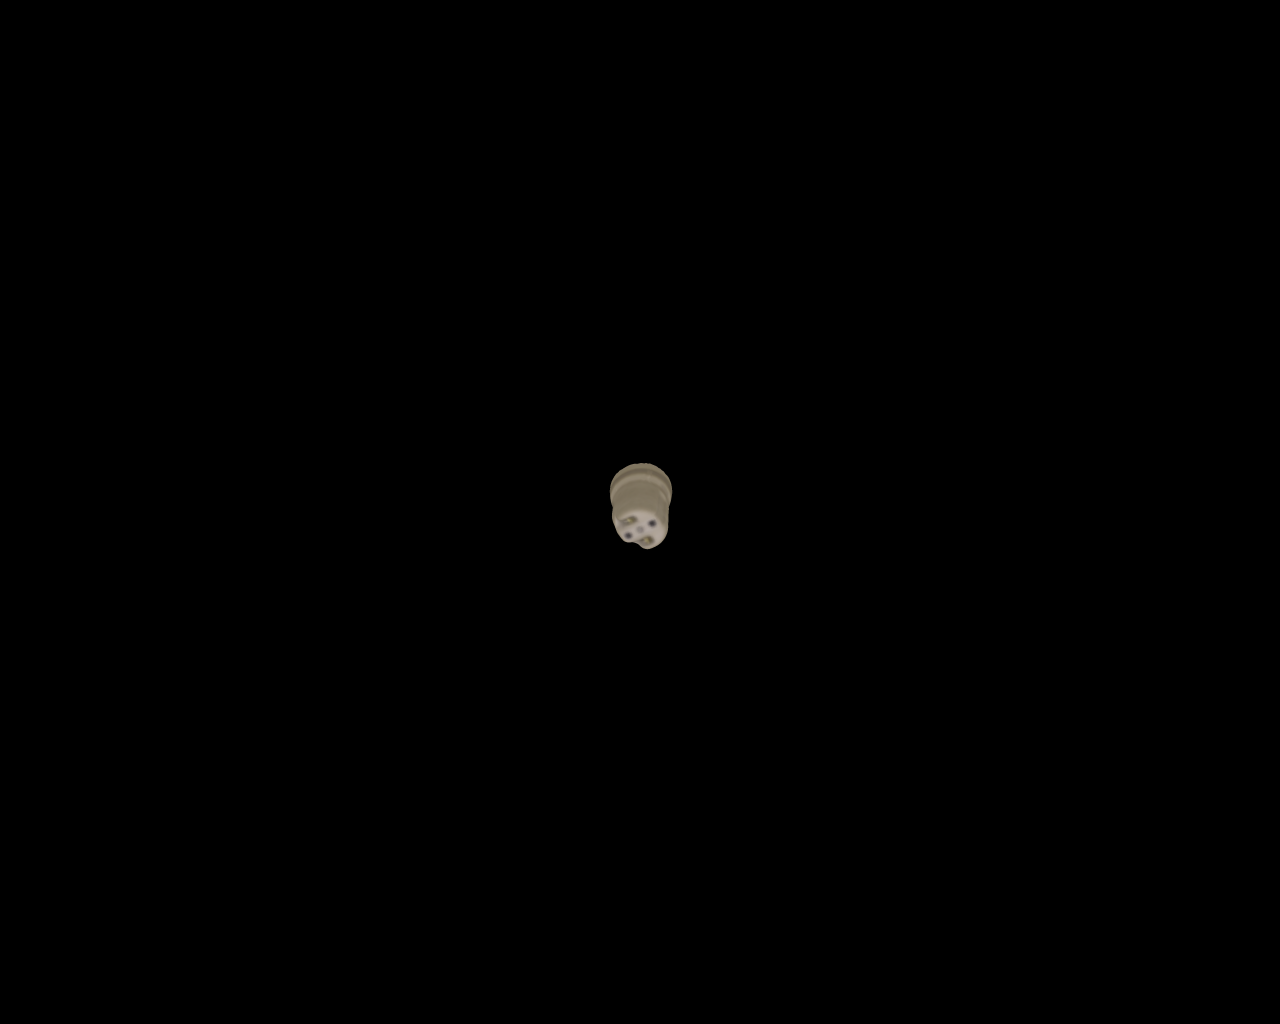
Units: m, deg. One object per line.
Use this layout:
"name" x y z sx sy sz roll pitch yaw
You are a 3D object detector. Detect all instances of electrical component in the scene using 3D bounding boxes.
"electrical component" 0.001 -0.003 0.650 0.040 0.040 0.046 0 36 0
